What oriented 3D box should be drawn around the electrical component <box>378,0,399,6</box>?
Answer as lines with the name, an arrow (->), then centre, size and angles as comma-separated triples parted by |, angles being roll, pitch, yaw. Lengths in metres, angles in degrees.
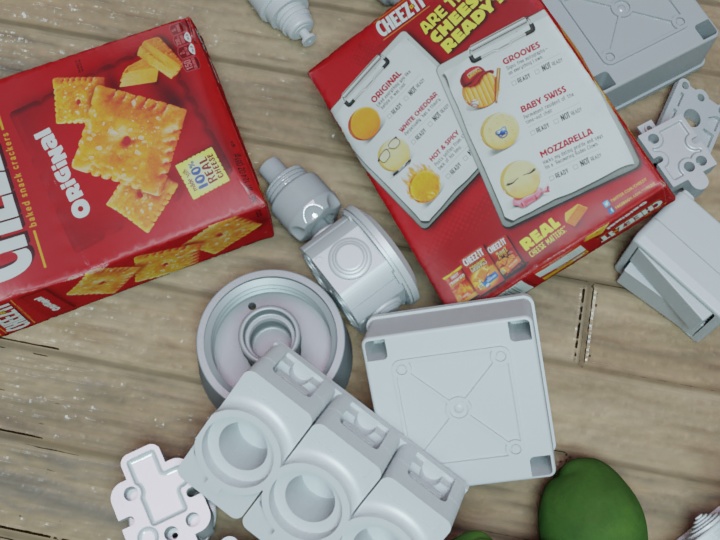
electrical component -> 0.029, -0.218, 0.832 | 0.061, 0.035, 0.035 | 41, 76, 10

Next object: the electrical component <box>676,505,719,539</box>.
electrical component -> 0.246, 0.198, 0.681 | 0.100, 0.048, 0.099 | -34, 74, -11

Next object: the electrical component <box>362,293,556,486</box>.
electrical component -> 0.064, 0.079, 0.685 | 0.109, 0.056, 0.108 | -9, 103, 10

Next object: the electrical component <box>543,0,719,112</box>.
electrical component -> 0.191, -0.182, 0.809 | 0.109, 0.056, 0.108 | -27, 73, -9

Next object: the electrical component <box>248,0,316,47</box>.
electrical component -> -0.059, -0.204, 0.824 | 0.040, 0.040, 0.078 | -32, 74, -11

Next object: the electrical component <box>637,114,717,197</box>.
electrical component -> 0.220, -0.074, 0.772 | 0.048, 0.055, 0.066 | -27, 73, -10

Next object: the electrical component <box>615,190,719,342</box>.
electrical component -> 0.230, 0.005, 0.741 | 0.061, 0.061, 0.096 | -42, 76, -13

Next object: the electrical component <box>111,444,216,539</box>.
electrical component -> -0.123, 0.155, 0.690 | 0.058, 0.057, 0.078 | -24, 73, -8

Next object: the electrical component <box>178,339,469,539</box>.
electrical component -> -0.024, 0.129, 0.654 | 0.150, 0.062, 0.089 | 37, 112, 3

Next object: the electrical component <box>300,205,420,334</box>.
electrical component -> 0.000, 0.000, 0.733 | 0.051, 0.080, 0.080 | -37, 75, -7

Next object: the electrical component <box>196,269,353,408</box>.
electrical component -> -0.059, 0.051, 0.724 | 0.108, 0.060, 0.108 | 0, 71, 0

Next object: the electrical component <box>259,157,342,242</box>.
electrical component -> -0.047, -0.054, 0.770 | 0.043, 0.043, 0.062 | -39, 74, -12

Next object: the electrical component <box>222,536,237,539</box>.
electrical component -> -0.063, 0.205, 0.673 | 0.058, 0.057, 0.078 | -40, 75, -13
